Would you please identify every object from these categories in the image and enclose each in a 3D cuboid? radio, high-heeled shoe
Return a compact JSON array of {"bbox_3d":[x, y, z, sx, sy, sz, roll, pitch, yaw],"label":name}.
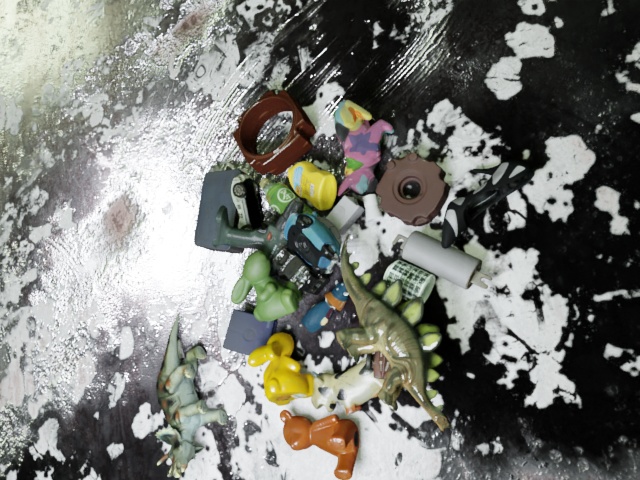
[{"bbox_3d":[-0.271,-0.079,1.511,0.131,0.073,0.229,2,79,25],"label":"radio"},{"bbox_3d":[0.375,-0.075,1.204,0.145,0.086,0.248,14,71,38],"label":"high-heeled shoe"}]

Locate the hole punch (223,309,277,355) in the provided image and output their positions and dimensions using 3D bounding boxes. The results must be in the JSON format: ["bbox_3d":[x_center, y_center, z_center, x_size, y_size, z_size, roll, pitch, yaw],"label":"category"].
[{"bbox_3d":[-0.182,0.243,1.398,0.116,0.092,0.142,12,81,22],"label":"hole punch"}]

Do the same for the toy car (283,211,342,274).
[{"bbox_3d":[-0.003,-0.004,1.271,0.162,0.103,0.109,42,140,18],"label":"toy car"}]

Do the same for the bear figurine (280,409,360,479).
[{"bbox_3d":[-0.012,0.466,1.254,0.196,0.132,0.120,-2,107,17],"label":"bear figurine"}]

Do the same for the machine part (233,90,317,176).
[{"bbox_3d":[-0.128,-0.294,1.470,0.201,0.087,0.201,-38,60,14],"label":"machine part"}]

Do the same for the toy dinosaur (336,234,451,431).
[{"bbox_3d":[0.142,0.192,1.164,0.198,0.105,0.472,-35,66,-4],"label":"toy dinosaur"}]

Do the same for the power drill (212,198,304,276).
[{"bbox_3d":[-0.161,-0.026,1.369,0.207,0.086,0.231,13,116,-6],"label":"power drill"}]

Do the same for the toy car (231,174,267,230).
[{"bbox_3d":[-0.193,-0.079,1.450,0.056,0.073,0.201,-7,96,31],"label":"toy car"}]

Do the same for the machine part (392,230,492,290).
[{"bbox_3d":[0.280,0.044,1.237,0.243,0.079,0.079,28,91,27],"label":"machine part"}]

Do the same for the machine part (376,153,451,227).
[{"bbox_3d":[0.224,-0.122,1.308,0.180,0.056,0.179,-4,79,23],"label":"machine part"}]

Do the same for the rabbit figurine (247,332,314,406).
[{"bbox_3d":[-0.103,0.307,1.328,0.122,0.162,0.173,-26,52,30],"label":"rabbit figurine"}]

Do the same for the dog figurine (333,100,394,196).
[{"bbox_3d":[0.085,-0.217,1.353,0.191,0.108,0.219,30,97,0],"label":"dog figurine"}]

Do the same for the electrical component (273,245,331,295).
[{"bbox_3d":[-0.040,0.077,1.339,0.058,0.134,0.115,-48,63,9],"label":"electrical component"}]

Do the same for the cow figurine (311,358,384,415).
[{"bbox_3d":[0.063,0.342,1.268,0.195,0.085,0.127,-32,66,11],"label":"cow figurine"}]

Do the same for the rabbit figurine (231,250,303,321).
[{"bbox_3d":[-0.141,0.109,1.349,0.159,0.121,0.170,-22,100,20],"label":"rabbit figurine"}]

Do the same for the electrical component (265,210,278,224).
[{"bbox_3d":[-0.110,-0.037,1.434,0.021,0.094,0.063,-40,29,14],"label":"electrical component"}]

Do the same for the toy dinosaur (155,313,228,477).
[{"bbox_3d":[-0.378,0.417,1.437,0.192,0.131,0.405,-30,63,15],"label":"toy dinosaur"}]

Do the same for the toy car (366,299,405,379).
[{"bbox_3d":[0.159,0.219,1.234,0.089,0.053,0.202,7,57,14],"label":"toy car"}]

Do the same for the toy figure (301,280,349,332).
[{"bbox_3d":[0.020,0.163,1.340,0.154,0.057,0.064,-44,71,5],"label":"toy figure"}]
